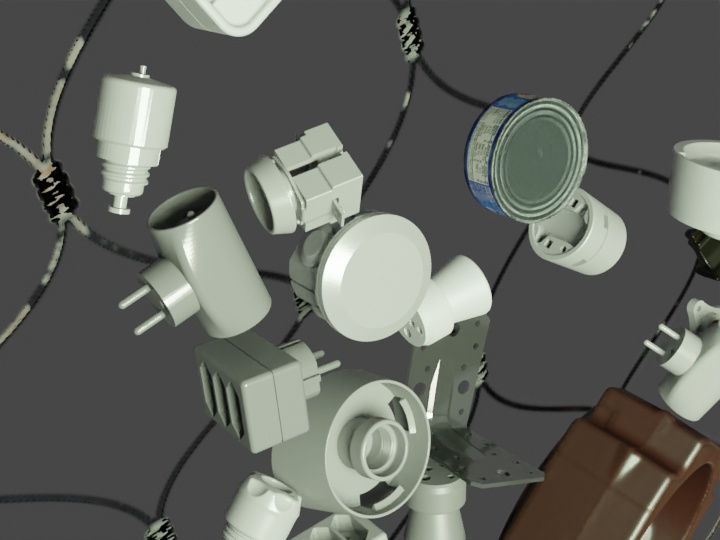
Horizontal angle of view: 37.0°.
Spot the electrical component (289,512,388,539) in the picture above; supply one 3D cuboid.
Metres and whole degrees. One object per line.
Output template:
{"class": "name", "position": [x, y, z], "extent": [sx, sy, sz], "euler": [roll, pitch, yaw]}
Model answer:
{"class": "electrical component", "position": [-0.014, 0.214, 0.733], "extent": [0.066, 0.047, 0.076], "euler": [-26, 118, -25]}

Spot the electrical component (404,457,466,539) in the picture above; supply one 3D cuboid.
{"class": "electrical component", "position": [0.053, 0.167, 0.765], "extent": [0.045, 0.045, 0.055], "euler": [-13, 112, -31]}

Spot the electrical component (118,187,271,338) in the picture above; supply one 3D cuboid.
{"class": "electrical component", "position": [-0.099, 0.006, 0.607], "extent": [0.079, 0.044, 0.077], "euler": [-36, 122, -20]}

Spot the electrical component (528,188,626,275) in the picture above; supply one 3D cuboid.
{"class": "electrical component", "position": [0.156, -0.026, 0.767], "extent": [0.047, 0.055, 0.055], "euler": [22, 92, -41]}

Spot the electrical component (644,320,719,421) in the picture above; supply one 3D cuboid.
{"class": "electrical component", "position": [0.270, 0.072, 0.878], "extent": [0.079, 0.044, 0.077], "euler": [33, 118, -4]}

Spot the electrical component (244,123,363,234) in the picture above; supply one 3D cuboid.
{"class": "electrical component", "position": [-0.034, -0.050, 0.628], "extent": [0.055, 0.066, 0.048], "euler": [-23, 153, -18]}

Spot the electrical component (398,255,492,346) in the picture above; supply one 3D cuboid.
{"class": "electrical component", "position": [0.053, 0.021, 0.716], "extent": [0.055, 0.045, 0.045], "euler": [-27, 119, -24]}

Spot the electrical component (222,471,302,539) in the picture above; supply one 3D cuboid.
{"class": "electrical component", "position": [-0.067, 0.163, 0.682], "extent": [0.043, 0.043, 0.062], "euler": [28, 90, -37]}

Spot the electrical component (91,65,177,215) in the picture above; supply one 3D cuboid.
{"class": "electrical component", "position": [-0.122, -0.069, 0.569], "extent": [0.040, 0.040, 0.078], "euler": [4, 103, -35]}

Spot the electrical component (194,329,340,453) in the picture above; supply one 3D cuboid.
{"class": "electrical component", "position": [-0.049, 0.065, 0.647], "extent": [0.077, 0.066, 0.047], "euler": [-19, 115, -29]}

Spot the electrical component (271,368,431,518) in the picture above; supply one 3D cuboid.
{"class": "electrical component", "position": [-0.004, 0.115, 0.712], "extent": [0.099, 0.064, 0.099], "euler": [-3, 94, -39]}

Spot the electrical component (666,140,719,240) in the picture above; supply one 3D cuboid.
{"class": "electrical component", "position": [0.286, -0.055, 0.816], "extent": [0.108, 0.108, 0.060], "euler": [-8, 116, -32]}

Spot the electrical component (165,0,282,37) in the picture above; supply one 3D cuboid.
{"class": "electrical component", "position": [-0.087, -0.168, 0.547], "extent": [0.053, 0.059, 0.095], "euler": [-51, 126, -10]}

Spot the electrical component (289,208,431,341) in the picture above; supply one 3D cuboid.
{"class": "electrical component", "position": [0.000, 0.000, 0.669], "extent": [0.080, 0.051, 0.080], "euler": [-12, 112, -31]}
